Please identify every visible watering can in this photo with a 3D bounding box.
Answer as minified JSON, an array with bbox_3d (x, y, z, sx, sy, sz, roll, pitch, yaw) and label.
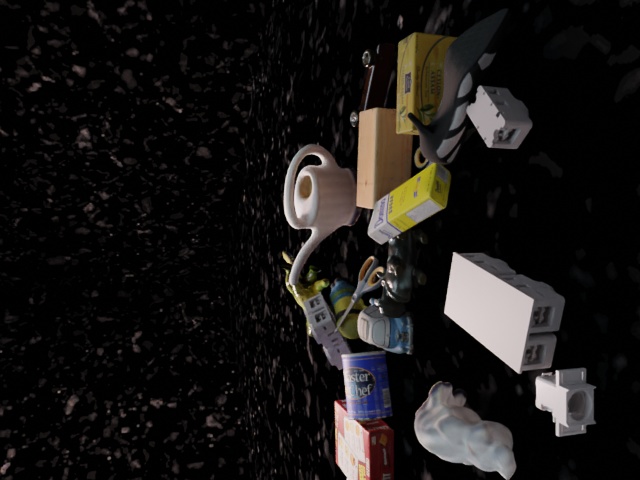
[{"bbox_3d":[0.004,-0.066,1.303,0.104,0.225,0.346,9,99,53],"label":"watering can"}]

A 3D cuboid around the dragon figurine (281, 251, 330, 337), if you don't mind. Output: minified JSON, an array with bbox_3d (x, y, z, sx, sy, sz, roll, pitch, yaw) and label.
[{"bbox_3d":[-0.050,0.199,1.658,0.415,0.122,0.239,-137,41,-67],"label":"dragon figurine"}]

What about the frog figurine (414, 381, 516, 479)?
[{"bbox_3d":[0.227,0.312,0.798,0.162,0.123,0.134,52,173,48],"label":"frog figurine"}]
